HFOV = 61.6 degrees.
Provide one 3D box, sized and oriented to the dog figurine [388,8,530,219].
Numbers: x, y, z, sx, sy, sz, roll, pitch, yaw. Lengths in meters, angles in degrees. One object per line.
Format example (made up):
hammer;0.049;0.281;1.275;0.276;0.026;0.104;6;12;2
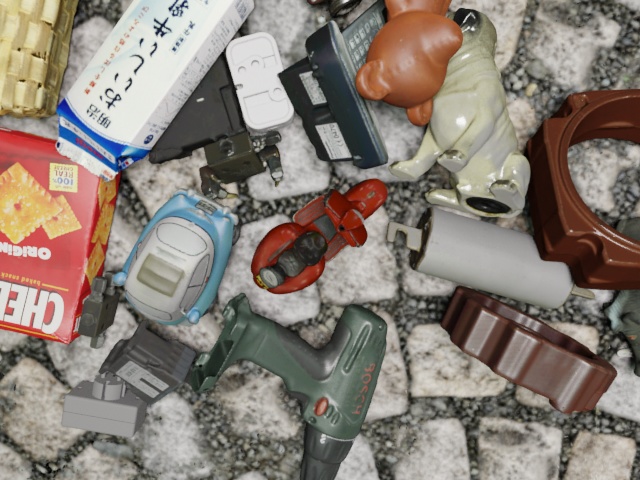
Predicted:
dog figurine;0.179;-0.135;0.587;0.172;0.121;0.190;31;73;-39

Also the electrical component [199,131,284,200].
electrical component;-0.086;-0.080;0.597;0.102;0.078;0.045;-16;77;-2

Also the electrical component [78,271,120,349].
electrical component;-0.252;0.083;0.612;0.021;0.063;0.094;15;97;-3

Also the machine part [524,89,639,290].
machine part;0.327;-0.055;0.552;0.202;0.087;0.201;-2;67;4

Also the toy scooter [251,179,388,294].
toy scooter;-0.001;-0.002;0.571;0.184;0.135;0.075;-38;97;4

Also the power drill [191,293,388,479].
power drill;-0.035;0.165;0.601;0.207;0.086;0.232;26;92;-13

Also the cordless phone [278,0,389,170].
cordless phone;0.058;-0.179;0.580;0.184;0.089;0.146;-49;126;-30

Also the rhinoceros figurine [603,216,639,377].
rhinoceros figurine;0.384;0.066;0.615;0.112;0.073;0.190;-9;96;-1

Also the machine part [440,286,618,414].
machine part;0.214;0.112;0.572;0.179;0.179;0.056;26;99;-4

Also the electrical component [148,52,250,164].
electrical component;-0.152;-0.162;0.591;0.115;0.058;0.134;-20;97;-1

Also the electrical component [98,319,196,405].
electrical component;-0.180;0.151;0.615;0.075;0.048;0.119;-34;113;32

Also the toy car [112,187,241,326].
toy car;-0.156;0.030;0.582;0.109;0.103;0.161;30;106;-5

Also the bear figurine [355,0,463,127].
bear figurine;0.101;-0.215;0.487;0.120;0.132;0.196;18;69;-40

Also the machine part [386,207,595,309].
machine part;0.192;0.020;0.606;0.243;0.079;0.079;16;96;-1

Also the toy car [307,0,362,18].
toy car;0.064;-0.317;0.579;0.202;0.053;0.089;-33;96;-1
